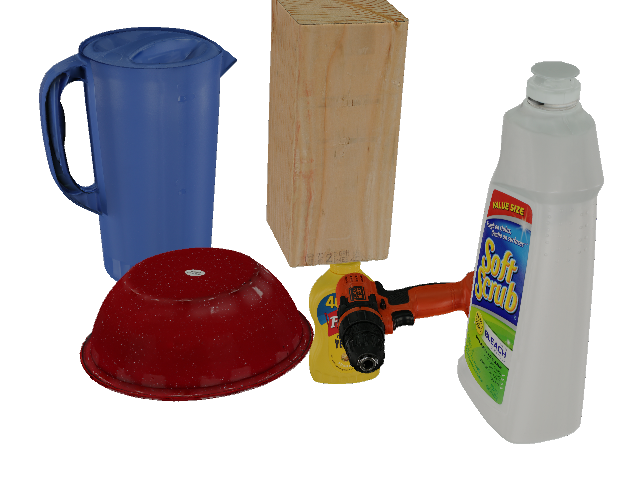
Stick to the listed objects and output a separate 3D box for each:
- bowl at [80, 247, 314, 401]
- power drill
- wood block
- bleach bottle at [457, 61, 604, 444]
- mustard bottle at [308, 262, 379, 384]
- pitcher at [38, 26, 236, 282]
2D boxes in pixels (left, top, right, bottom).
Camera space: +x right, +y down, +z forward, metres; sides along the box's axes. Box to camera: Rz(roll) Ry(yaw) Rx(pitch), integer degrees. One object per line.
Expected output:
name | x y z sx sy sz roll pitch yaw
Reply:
bowl | -0.086 0.047 0.732 0.162 0.055 0.162 -2 22 1
power drill | 0.112 0.086 1.208 0.187 0.057 0.184 -3 27 -2
wood block | 0.010 -0.092 0.878 0.090 0.206 0.091 -5 29 -14
bleach bottle | 0.136 0.005 0.687 0.068 0.251 0.103 -9 31 -13
mustard bottle | 0.033 0.097 1.437 0.096 0.192 0.058 -3 20 -6
pitcher | -0.171 -0.076 1.034 0.149 0.243 0.144 10 27 14
